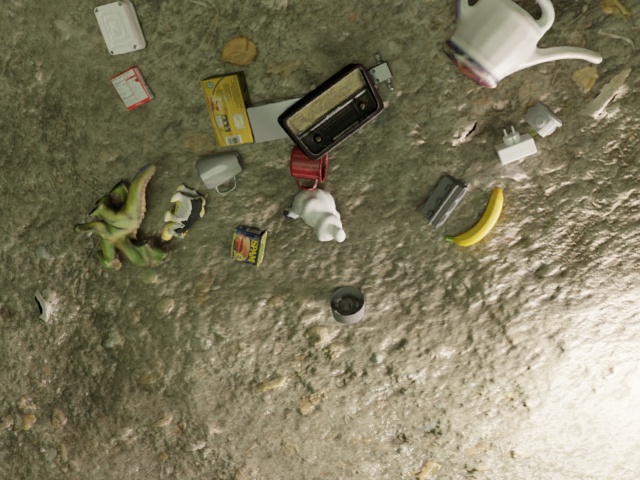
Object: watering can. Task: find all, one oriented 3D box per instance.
[{"bbox_3d":[0.423,-0.427,1.123,0.346,0.106,0.221,36,115,-9],"label":"watering can"}]

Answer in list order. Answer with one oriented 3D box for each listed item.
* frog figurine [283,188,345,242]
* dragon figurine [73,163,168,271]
[{"bbox_3d":[0.004,-0.066,1.313,0.161,0.136,0.123,27,86,46],"label":"frog figurine"},{"bbox_3d":[-0.515,-0.030,1.427,0.406,0.125,0.240,-27,114,30],"label":"dragon figurine"}]
